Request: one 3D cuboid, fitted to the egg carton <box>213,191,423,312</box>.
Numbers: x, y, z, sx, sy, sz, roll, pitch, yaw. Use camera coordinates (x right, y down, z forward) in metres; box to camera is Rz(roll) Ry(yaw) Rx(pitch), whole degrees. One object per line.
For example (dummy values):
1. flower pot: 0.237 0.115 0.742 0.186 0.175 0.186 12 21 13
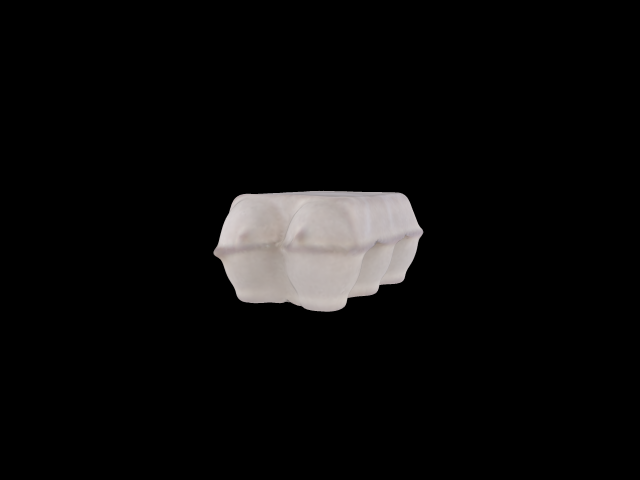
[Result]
1. egg carton: 0.004 0.001 0.400 0.107 0.069 0.151 4 8 28
